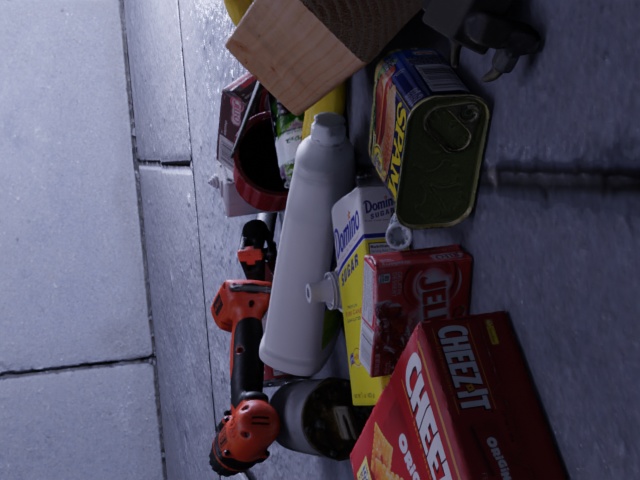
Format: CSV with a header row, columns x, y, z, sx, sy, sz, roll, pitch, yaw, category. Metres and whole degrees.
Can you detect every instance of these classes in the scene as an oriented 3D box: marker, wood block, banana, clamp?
x,y,z,sx,sy,sz,roll,pitch,yaw,category
0.060,-0.010,0.795,0.121,0.020,0.020,-55,-39,-81,marker
0.004,-0.172,0.823,0.090,0.090,0.206,44,167,-8,wood block
-0.011,-0.165,0.975,0.037,0.069,0.198,-99,-9,-64,banana
-0.066,0.025,1.247,0.171,0.039,0.120,-52,-50,-77,clamp

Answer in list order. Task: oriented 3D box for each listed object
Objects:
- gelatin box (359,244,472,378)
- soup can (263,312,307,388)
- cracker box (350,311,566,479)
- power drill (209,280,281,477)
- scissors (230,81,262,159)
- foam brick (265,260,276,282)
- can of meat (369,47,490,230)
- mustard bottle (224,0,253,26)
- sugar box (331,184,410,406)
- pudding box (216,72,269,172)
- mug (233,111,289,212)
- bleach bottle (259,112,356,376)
x,y,z,sx,sy,sz,roll,pitch,yaw,category
0.068,0.050,0.759,0.030,0.073,0.089,-126,34,-61,gelatin box
-0.054,0.119,1.254,0.069,0.068,0.102,135,129,-71,soup can
0.089,0.173,0.730,0.214,0.072,0.164,107,153,-54,cracker box
-0.084,0.148,1.129,0.185,0.057,0.187,128,142,-60,power drill
-0.046,-0.183,1.060,0.096,0.016,0.201,-36,36,59,scissors
-0.026,0.059,1.153,0.078,0.053,0.051,-122,30,-60,foam brick
0.071,-0.072,0.736,0.084,0.057,0.102,-112,22,-53,can of meat
-0.070,-0.260,0.950,0.058,0.096,0.191,60,-172,34,mustard bottle
0.047,0.048,0.890,0.093,0.048,0.176,144,118,-73,sugar box
-0.070,-0.138,1.173,0.039,0.089,0.114,36,144,17,pudding box
-0.045,-0.089,1.120,0.081,0.093,0.117,120,163,-73,mug
-0.007,0.001,0.995,0.102,0.068,0.251,-58,-20,-52,bleach bottle
